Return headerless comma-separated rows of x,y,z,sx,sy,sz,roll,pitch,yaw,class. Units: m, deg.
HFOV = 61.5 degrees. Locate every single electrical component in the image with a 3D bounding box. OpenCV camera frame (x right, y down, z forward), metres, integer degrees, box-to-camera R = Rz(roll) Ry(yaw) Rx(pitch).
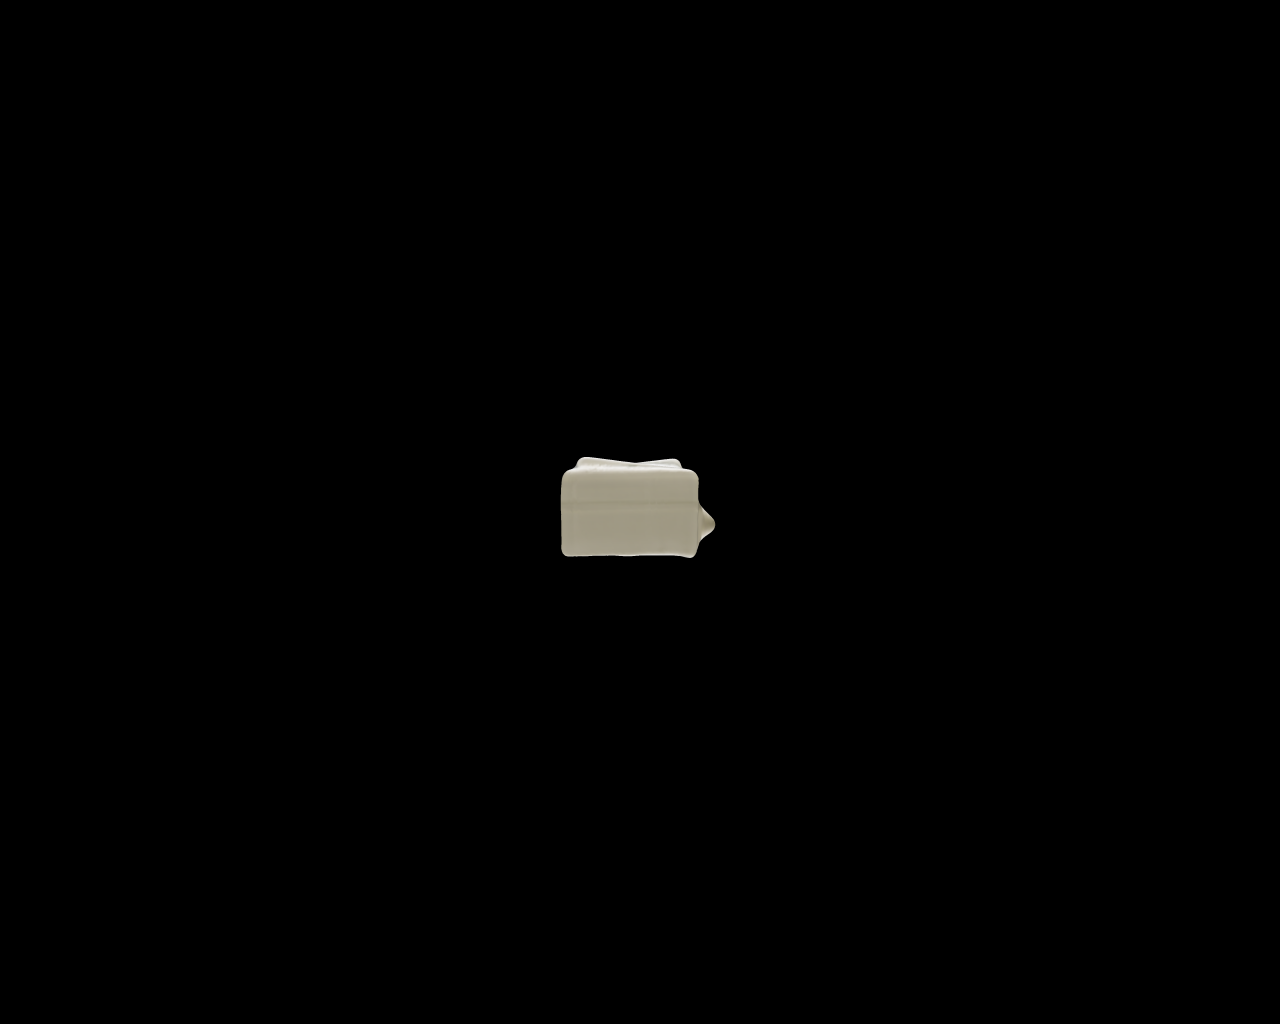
0.001,-0.003,0.650,0.096,0.061,0.062,0,0,0,electrical component
